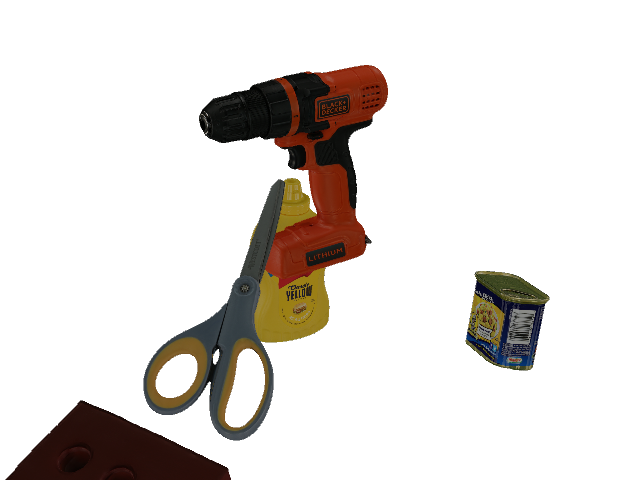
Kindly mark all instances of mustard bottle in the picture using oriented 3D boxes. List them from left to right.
[{"bbox_3d":[-0.034,0.020,1.223,0.096,0.192,0.058,-11,29,-25],"label":"mustard bottle"}]

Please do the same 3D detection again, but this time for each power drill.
[{"bbox_3d":[-0.021,-0.061,0.982,0.184,0.188,0.057,-15,32,-25],"label":"power drill"}]

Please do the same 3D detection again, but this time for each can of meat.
[{"bbox_3d":[0.206,0.089,1.191,0.057,0.084,0.102,4,14,-17],"label":"can of meat"}]

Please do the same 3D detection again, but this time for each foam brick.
[{"bbox_3d":[-0.078,0.112,0.431,0.078,0.051,0.052,19,44,24],"label":"foam brick"}]

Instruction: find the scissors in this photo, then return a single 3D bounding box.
[{"bbox_3d":[-0.071,0.043,0.739,0.096,0.201,0.016,-4,-33,3],"label":"scissors"}]
